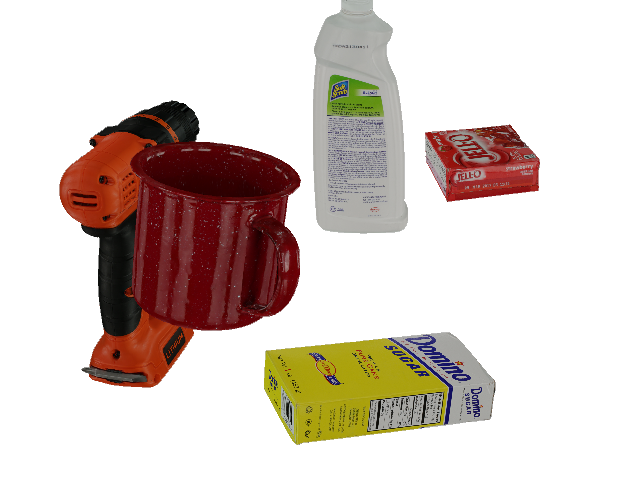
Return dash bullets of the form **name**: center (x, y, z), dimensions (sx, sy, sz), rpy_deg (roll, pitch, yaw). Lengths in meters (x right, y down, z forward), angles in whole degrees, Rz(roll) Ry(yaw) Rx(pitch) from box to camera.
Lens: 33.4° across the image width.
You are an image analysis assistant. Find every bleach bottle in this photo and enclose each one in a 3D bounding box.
- **bleach bottle**: center (0.043, -0.130, 1.083), dimensions (0.102, 0.251, 0.068), rpy_deg (0, 30, -1)

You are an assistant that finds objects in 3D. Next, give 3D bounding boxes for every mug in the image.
- **mug**: center (-0.054, 0.002, 0.590), dimensions (0.117, 0.081, 0.093), rpy_deg (27, 28, 38)

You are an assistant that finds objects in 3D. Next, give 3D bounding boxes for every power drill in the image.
- **power drill**: center (-0.133, 0.000, 0.799), dimensions (0.057, 0.188, 0.184), rpy_deg (5, 24, 15)

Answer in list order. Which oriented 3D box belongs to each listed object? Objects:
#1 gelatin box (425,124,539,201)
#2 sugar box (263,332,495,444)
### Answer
- **gelatin box**: center (0.127, -0.064, 0.850), dimensions (0.073, 0.030, 0.089), rpy_deg (-6, 25, -3)
- **sugar box**: center (0.049, 0.122, 0.904), dimensions (0.176, 0.048, 0.093), rpy_deg (-7, 26, -17)
